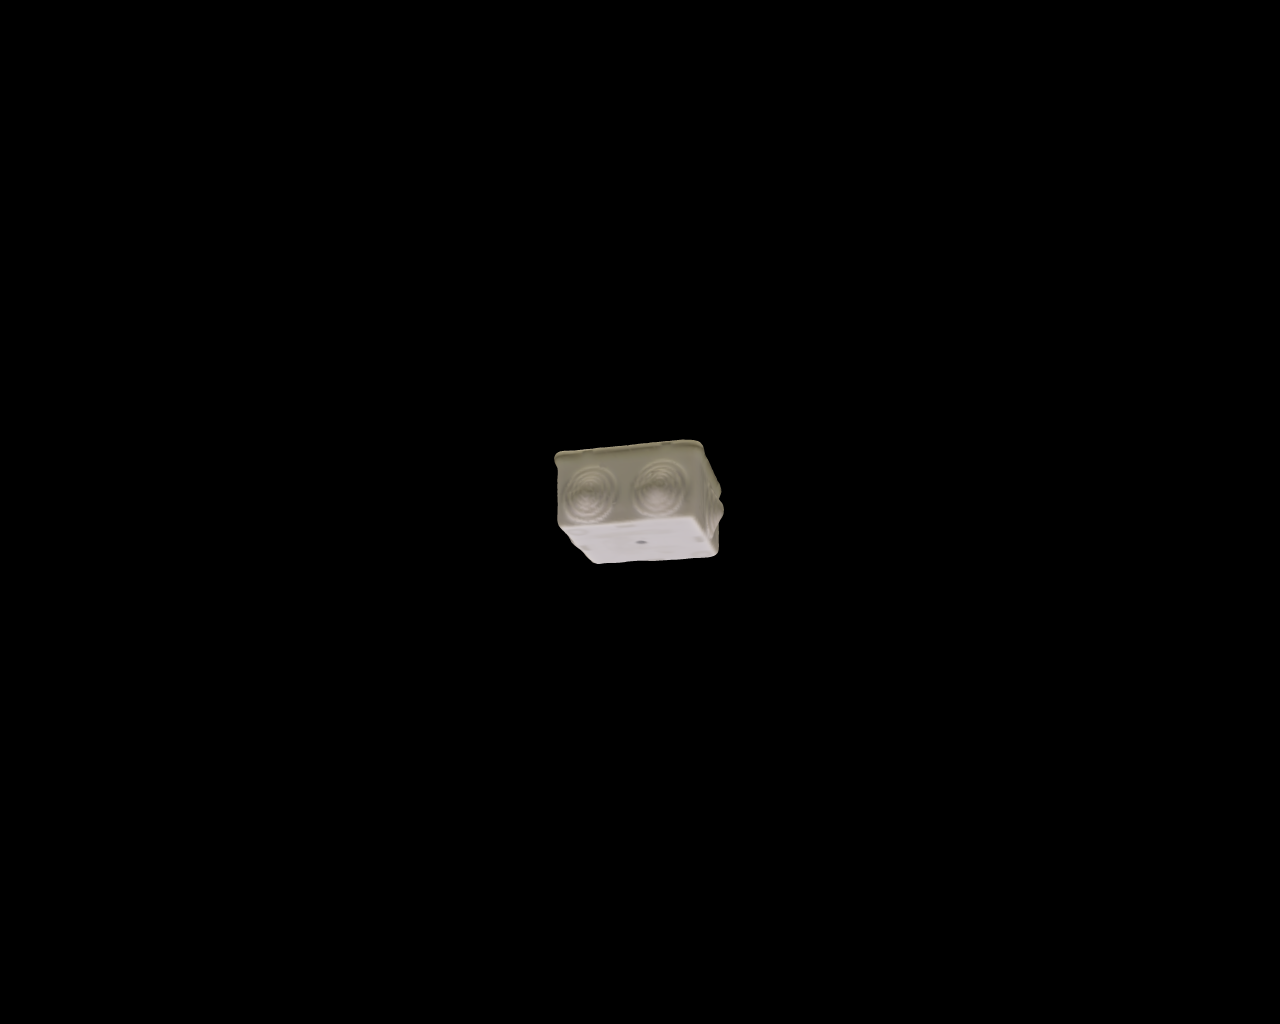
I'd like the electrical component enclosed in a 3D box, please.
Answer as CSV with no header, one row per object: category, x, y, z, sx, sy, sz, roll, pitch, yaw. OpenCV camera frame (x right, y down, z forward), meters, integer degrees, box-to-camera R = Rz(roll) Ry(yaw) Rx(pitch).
electrical component,0.001,-0.003,0.650,0.100,0.048,0.099,-4,-19,12
